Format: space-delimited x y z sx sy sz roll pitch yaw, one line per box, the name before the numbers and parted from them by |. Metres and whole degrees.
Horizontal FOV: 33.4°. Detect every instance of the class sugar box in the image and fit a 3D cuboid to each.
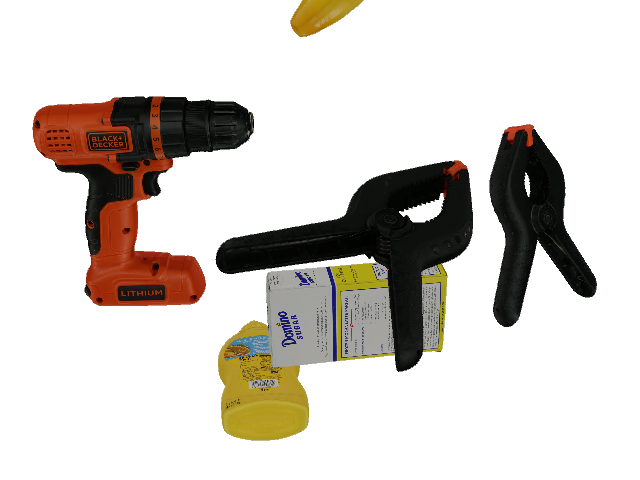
sugar box | 0.035 0.071 1.064 0.176 0.093 0.048 -3 28 -5

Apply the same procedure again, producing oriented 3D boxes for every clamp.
clamp | 0.054 0.005 0.763 0.165 0.036 0.209 34 48 30
clamp | 0.178 -0.011 0.923 0.120 0.171 0.039 -26 11 -39

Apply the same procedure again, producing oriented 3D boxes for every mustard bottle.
mustard bottle | -0.071 0.152 1.242 0.096 0.058 0.191 -4 29 -6

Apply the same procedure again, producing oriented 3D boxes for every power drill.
power drill | -0.145 -0.035 0.925 0.184 0.188 0.057 -1 27 4

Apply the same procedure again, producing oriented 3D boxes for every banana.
banana | 0.037 -0.226 0.785 0.070 0.197 0.037 -8 -41 40
